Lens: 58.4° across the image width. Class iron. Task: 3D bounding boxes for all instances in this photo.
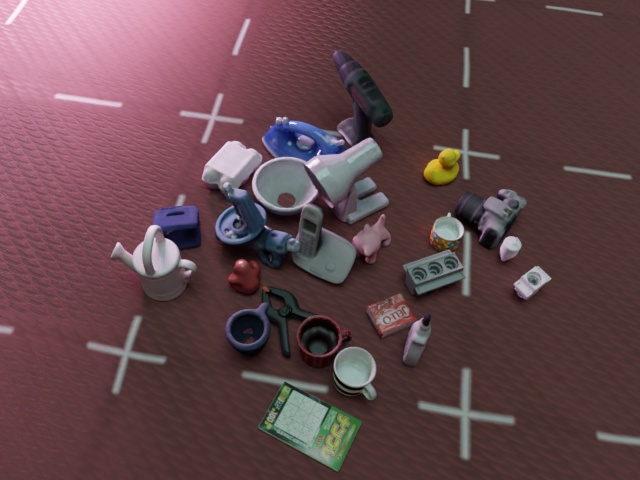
[{"bbox_3d":[-0.042,-0.249,1.458,0.258,0.141,0.119,27,60,14],"label":"iron"}]

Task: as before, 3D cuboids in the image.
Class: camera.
[{"bbox_3d":[0.411,-0.076,1.395,0.136,0.101,0.143,35,62,18],"label":"camera"}]

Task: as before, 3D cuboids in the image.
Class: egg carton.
[{"bbox_3d":[-0.222,-0.182,1.449,0.107,0.069,0.150,27,60,14],"label":"egg carton"}]

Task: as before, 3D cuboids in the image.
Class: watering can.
[{"bbox_3d":[-0.355,0.045,1.221,0.173,0.194,0.101,-10,58,-9],"label":"watering can"}]

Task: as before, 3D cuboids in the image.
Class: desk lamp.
[{"bbox_3d":[0.066,-0.138,1.350,0.203,0.213,0.117,-27,62,-19],"label":"desk lamp"}]

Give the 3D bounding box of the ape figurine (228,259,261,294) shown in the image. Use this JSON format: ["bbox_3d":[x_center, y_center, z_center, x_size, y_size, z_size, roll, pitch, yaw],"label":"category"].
[{"bbox_3d":[-0.168,0.074,1.273,0.078,0.092,0.076,-18,60,-13],"label":"ape figurine"}]

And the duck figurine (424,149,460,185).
[{"bbox_3d":[0.319,-0.196,1.476,0.105,0.086,0.077,-29,63,-19],"label":"duck figurine"}]

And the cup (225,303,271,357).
[{"bbox_3d":[-0.141,0.193,1.197,0.091,0.095,0.118,26,60,13],"label":"cup"}]

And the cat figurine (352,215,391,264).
[{"bbox_3d":[0.118,-0.005,1.324,0.067,0.118,0.128,29,61,15],"label":"cat figurine"}]

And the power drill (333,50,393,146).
[{"bbox_3d":[0.098,-0.352,1.492,0.076,0.208,0.229,-29,63,-20],"label":"power drill"}]

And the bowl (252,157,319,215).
[{"bbox_3d":[-0.082,-0.120,1.413,0.167,0.075,0.167,1,57,-2],"label":"bowl"}]

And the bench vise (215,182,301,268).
[{"bbox_3d":[-0.141,-0.043,1.274,0.207,0.220,0.121,6,57,1],"label":"bench vise"}]

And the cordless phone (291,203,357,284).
[{"bbox_3d":[0.012,0.005,1.272,0.147,0.185,0.094,24,59,12],"label":"cordless phone"}]

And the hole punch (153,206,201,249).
[{"bbox_3d":[-0.337,-0.041,1.339,0.109,0.091,0.101,-8,58,-8],"label":"hole punch"}]

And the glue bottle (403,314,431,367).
[{"bbox_3d":[0.204,0.194,1.168,0.037,0.173,0.078,15,58,7],"label":"glue bottle"}]
